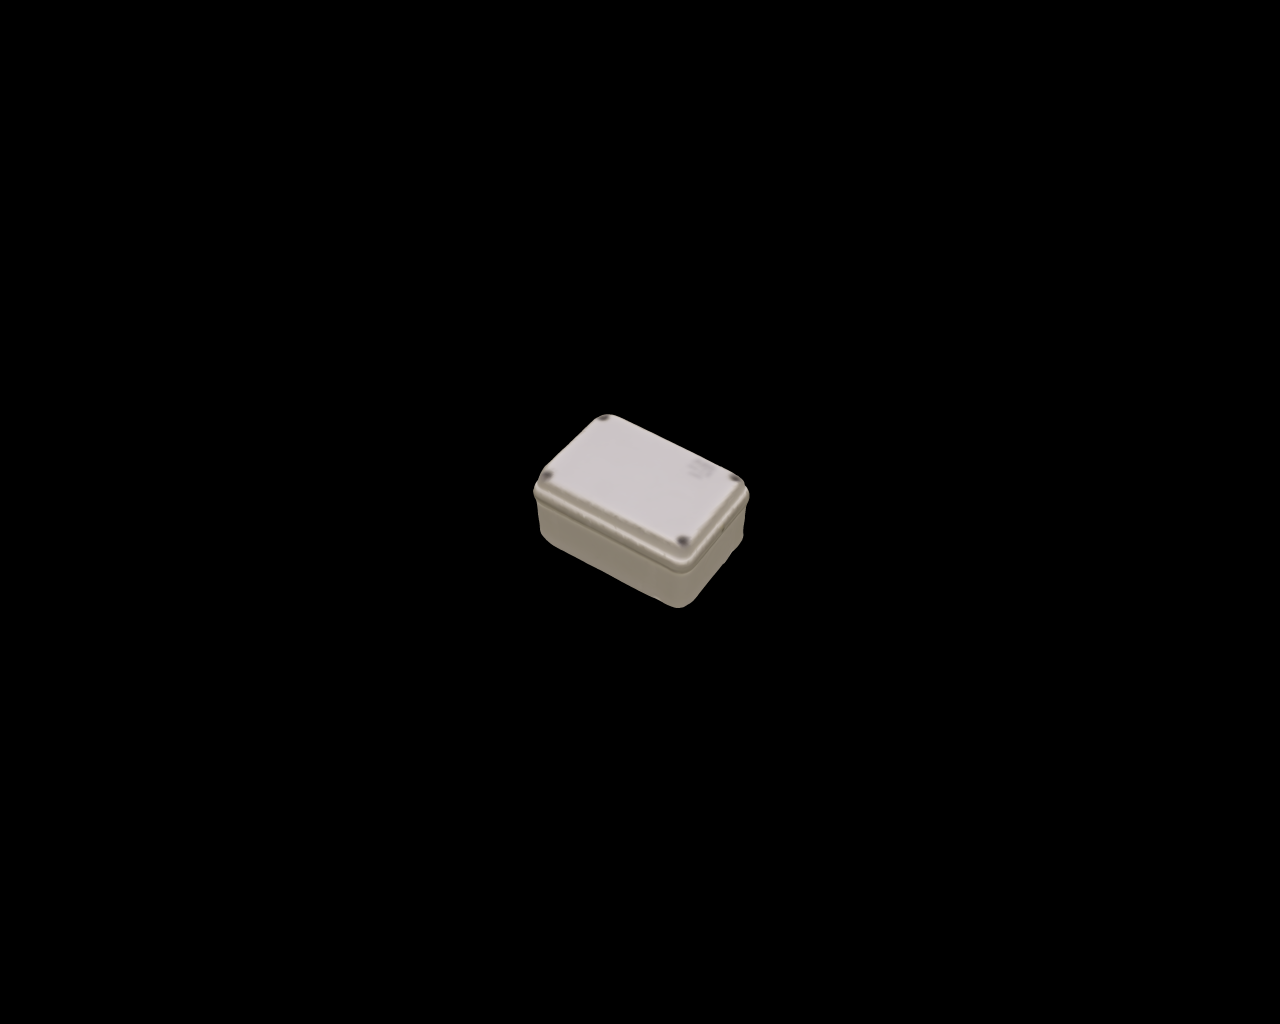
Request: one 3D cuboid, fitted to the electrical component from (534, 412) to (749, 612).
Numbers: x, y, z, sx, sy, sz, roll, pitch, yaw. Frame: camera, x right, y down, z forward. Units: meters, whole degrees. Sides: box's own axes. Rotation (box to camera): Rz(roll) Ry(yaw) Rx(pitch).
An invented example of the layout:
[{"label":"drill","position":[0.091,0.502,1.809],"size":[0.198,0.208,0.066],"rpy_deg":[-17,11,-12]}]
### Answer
[{"label":"electrical component","position":[0.001,-0.003,0.650],"size":[0.113,0.057,0.078],"rpy_deg":[27,53,22]}]
